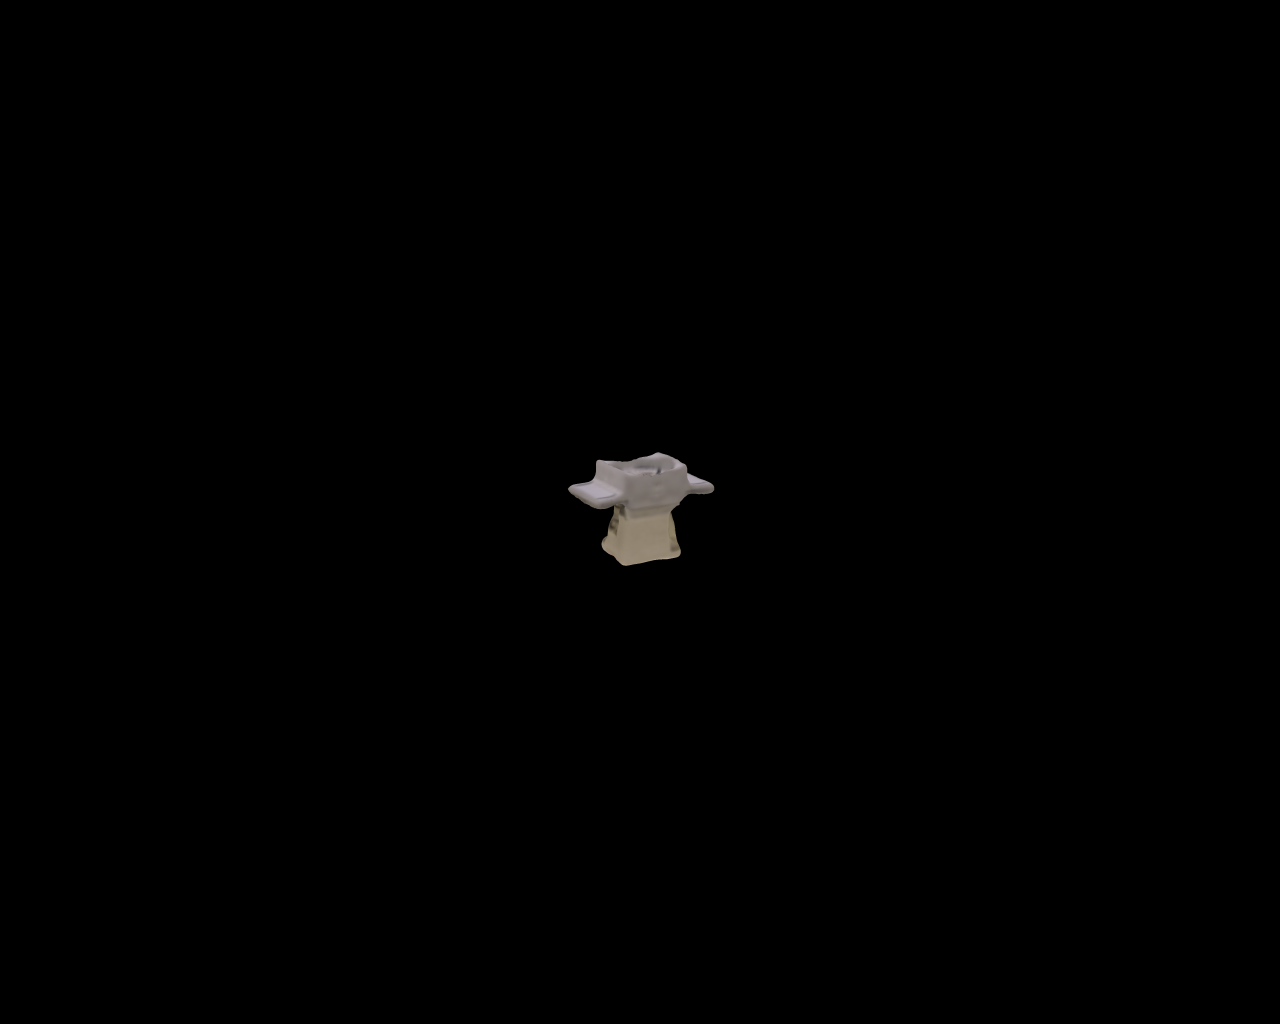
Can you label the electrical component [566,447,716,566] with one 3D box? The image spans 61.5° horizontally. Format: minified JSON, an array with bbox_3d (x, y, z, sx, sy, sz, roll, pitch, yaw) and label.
[{"bbox_3d":[0.001,-0.003,0.650,0.081,0.063,0.042,-8,20,-24],"label":"electrical component"}]
